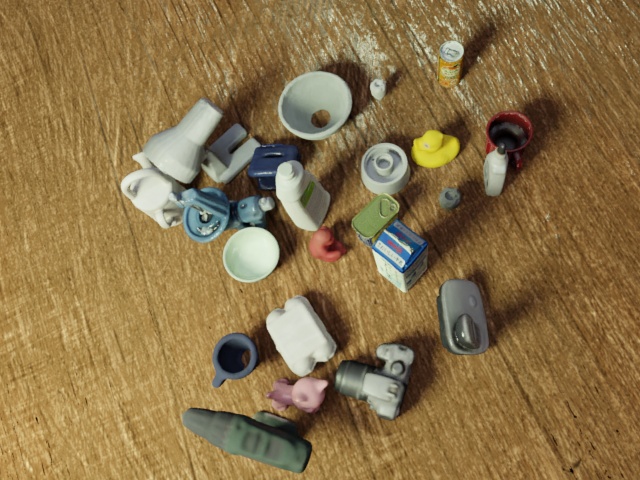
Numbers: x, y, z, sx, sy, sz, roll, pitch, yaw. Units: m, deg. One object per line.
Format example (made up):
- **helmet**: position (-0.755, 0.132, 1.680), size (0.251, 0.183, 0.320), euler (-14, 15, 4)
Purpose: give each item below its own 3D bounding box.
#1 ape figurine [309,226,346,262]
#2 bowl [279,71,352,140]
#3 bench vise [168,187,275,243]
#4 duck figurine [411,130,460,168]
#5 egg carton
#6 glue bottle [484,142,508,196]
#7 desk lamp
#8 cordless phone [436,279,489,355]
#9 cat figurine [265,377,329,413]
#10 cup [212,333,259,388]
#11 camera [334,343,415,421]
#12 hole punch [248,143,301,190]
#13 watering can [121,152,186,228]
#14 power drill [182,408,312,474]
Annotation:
- **ape figurine**: position (0.011, 0.004, 1.198), size (0.076, 0.092, 0.078), euler (-7, 72, 8)
- **bowl**: position (-0.006, -0.292, 1.298), size (0.167, 0.075, 0.167), euler (-3, 73, 9)
- **bench vise**: position (-0.211, -0.076, 1.193), size (0.207, 0.220, 0.121), euler (-28, 71, 1)
- **duck figurine**: position (0.246, -0.205, 1.222), size (0.104, 0.086, 0.077), euler (-8, 72, 8)
- **egg carton**: position (-0.041, 0.194, 1.163), size (0.107, 0.069, 0.150), euler (-35, 71, -1)
- **glue bottle**: position (0.353, -0.151, 1.141), size (0.037, 0.173, 0.078), euler (-2, 73, 10)
- **desk lamp**: position (-0.254, -0.205, 1.243), size (0.203, 0.214, 0.117), euler (-45, 71, -5)
- **cordless phone**: position (0.268, 0.137, 1.064), size (0.094, 0.185, 0.147), euler (-11, 72, 7)
- **cat figurine**: position (-0.042, 0.299, 1.106), size (0.127, 0.118, 0.067), euler (-3, 73, 9)
- **cup**: position (-0.166, 0.249, 1.155), size (0.091, 0.095, 0.118), euler (31, 81, 17)
- **camera**: position (0.102, 0.261, 1.101), size (0.136, 0.101, 0.143), euler (14, 76, 14)
- **hole punch**: position (-0.101, -0.170, 1.270), size (0.108, 0.091, 0.101), euler (-1, 74, 10)
- **watering can**: position (-0.364, -0.111, 1.244), size (0.101, 0.194, 0.172), euler (-43, 71, -4)
- **power drill**: position (-0.118, 0.361, 1.053), size (0.229, 0.209, 0.076), euler (14, 77, 14)
